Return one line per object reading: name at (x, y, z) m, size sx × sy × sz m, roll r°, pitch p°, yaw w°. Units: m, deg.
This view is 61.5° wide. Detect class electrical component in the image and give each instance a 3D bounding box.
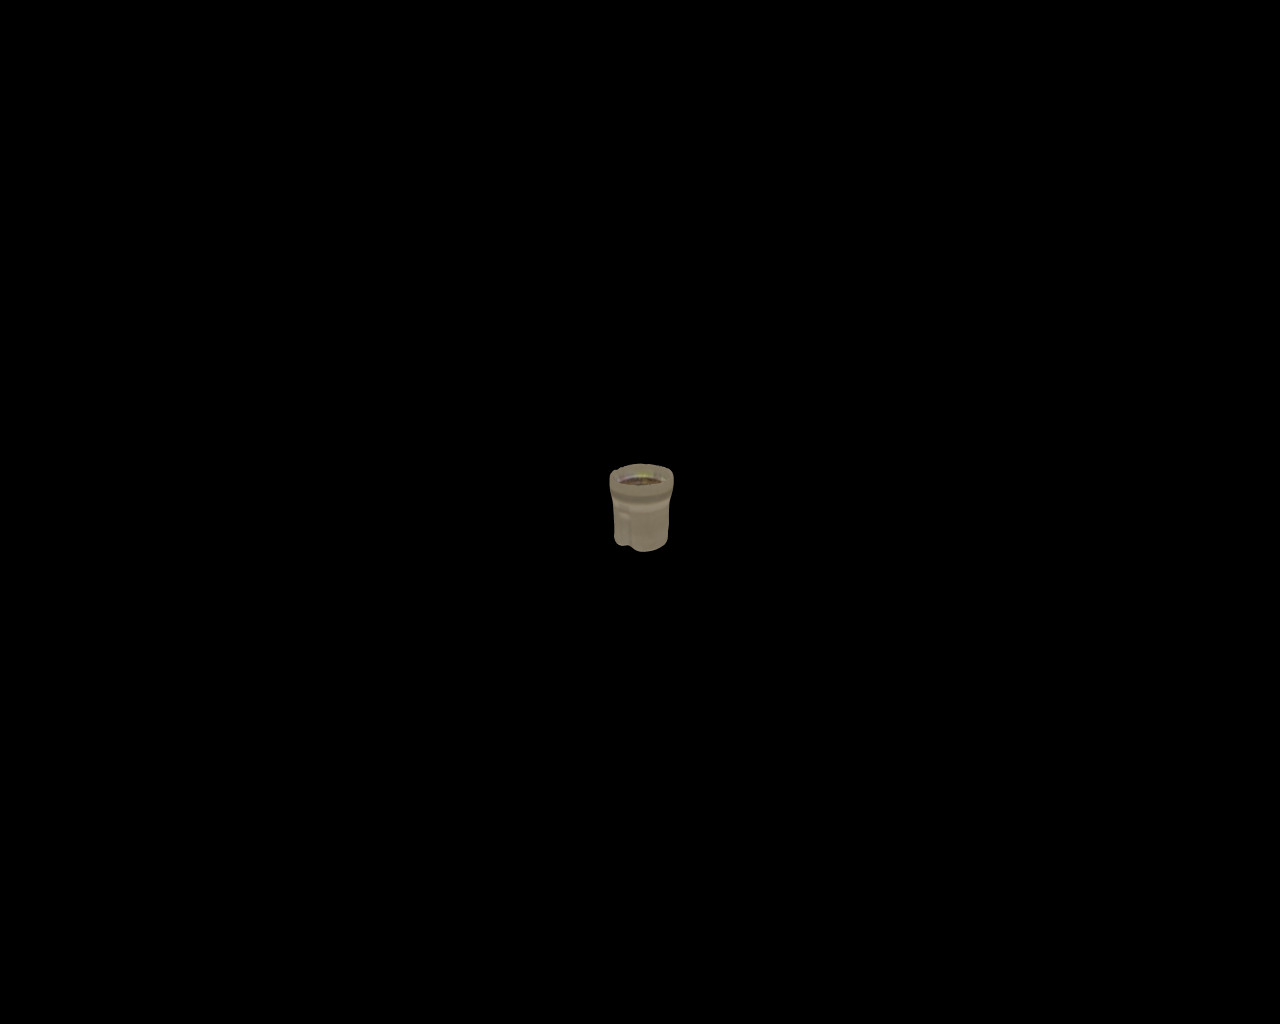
electrical component at (0.001, -0.003, 0.650) m, size 0.040 × 0.046 × 0.040 m, roll 0°, pitch 22°, yaw 0°
